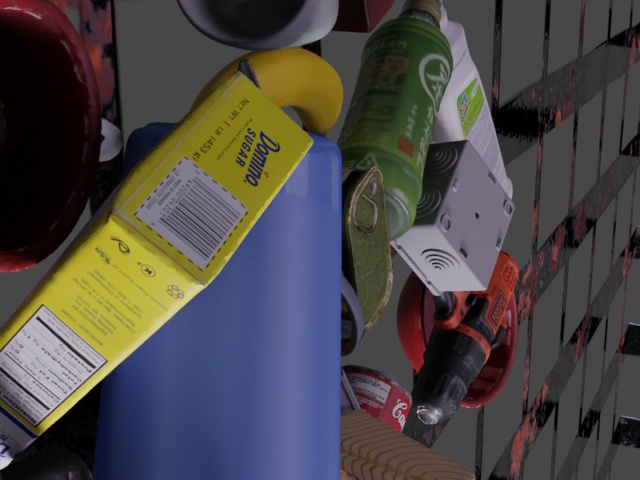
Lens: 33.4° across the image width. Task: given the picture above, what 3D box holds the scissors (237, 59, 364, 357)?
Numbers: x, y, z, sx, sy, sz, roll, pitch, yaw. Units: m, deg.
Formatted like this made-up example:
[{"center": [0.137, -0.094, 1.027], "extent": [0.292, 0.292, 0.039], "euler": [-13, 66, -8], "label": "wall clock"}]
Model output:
[{"center": [-0.036, -0.010, 0.632], "extent": [0.201, 0.096, 0.016], "euler": [63, 39, -26], "label": "scissors"}]

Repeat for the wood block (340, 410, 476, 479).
[{"center": [0.006, 0.222, 0.652], "extent": [0.090, 0.091, 0.206], "euler": [-3, 116, -57], "label": "wood block"}]

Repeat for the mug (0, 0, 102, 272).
[{"center": [-0.140, -0.034, 0.357], "extent": [0.117, 0.082, 0.093], "euler": [-48, 138, -54], "label": "mug"}]

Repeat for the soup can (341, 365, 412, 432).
[{"center": [0.023, 0.155, 0.809], "extent": [0.068, 0.069, 0.102], "euler": [69, 36, -48], "label": "soup can"}]

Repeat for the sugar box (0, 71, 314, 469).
[{"center": [-0.081, 0.018, 0.417], "extent": [0.177, 0.048, 0.093], "euler": [-43, -171, 43], "label": "sugar box"}]

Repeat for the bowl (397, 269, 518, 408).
[{"center": [0.120, 0.074, 0.991], "extent": [0.161, 0.055, 0.162], "euler": [6, 81, -48], "label": "bowl"}]

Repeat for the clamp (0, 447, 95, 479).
[{"center": [-0.147, 0.126, 0.401], "extent": [0.164, 0.036, 0.210], "euler": [-43, 167, -1], "label": "clamp"}]

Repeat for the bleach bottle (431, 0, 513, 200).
[{"center": [0.121, -0.111, 0.969], "extent": [0.251, 0.068, 0.102], "euler": [71, 34, -42], "label": "bleach bottle"}]

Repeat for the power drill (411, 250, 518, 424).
[{"center": [0.091, 0.032, 0.879], "extent": [0.187, 0.057, 0.184], "euler": [58, 44, -31], "label": "power drill"}]

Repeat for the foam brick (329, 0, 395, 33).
[{"center": [0.014, -0.184, 0.710], "extent": [0.051, 0.053, 0.078], "euler": [-56, 146, -46], "label": "foam brick"}]

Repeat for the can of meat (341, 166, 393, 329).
[{"center": [-0.004, 0.001, 0.679], "extent": [0.057, 0.084, 0.102], "euler": [-53, 143, -49], "label": "can of meat"}]

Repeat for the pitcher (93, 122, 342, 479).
[{"center": [-0.051, 0.064, 0.552], "extent": [0.144, 0.149, 0.243], "euler": [-1, 96, -52], "label": "pitcher"}]

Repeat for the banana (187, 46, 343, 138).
[{"center": [-0.024, -0.088, 0.666], "extent": [0.197, 0.037, 0.069], "euler": [-3, 99, -67], "label": "banana"}]

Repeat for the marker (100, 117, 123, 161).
[{"center": [-0.124, -0.064, 0.466], "extent": [0.121, 0.020, 0.020], "euler": [40, 60, -63], "label": "marker"}]

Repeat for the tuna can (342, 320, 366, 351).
[{"center": [0.011, 0.041, 0.791], "extent": [0.086, 0.034, 0.086], "euler": [7, 90, -67], "label": "tuna can"}]
